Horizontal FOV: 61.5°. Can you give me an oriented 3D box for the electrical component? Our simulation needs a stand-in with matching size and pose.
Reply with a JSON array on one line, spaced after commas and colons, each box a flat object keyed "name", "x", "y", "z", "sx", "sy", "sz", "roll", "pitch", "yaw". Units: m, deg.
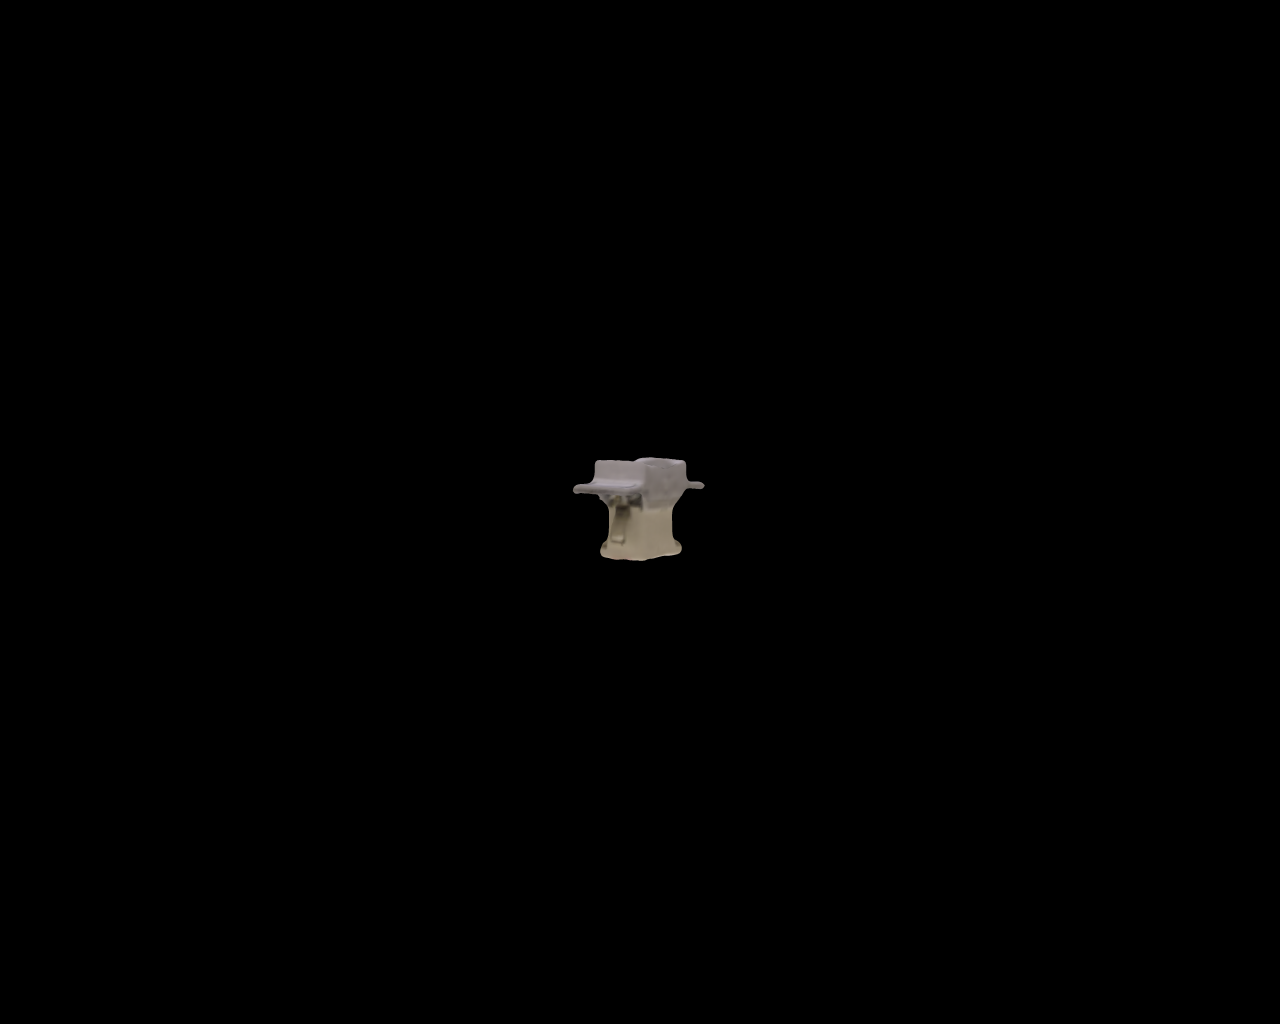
[{"name": "electrical component", "x": 0.001, "y": -0.003, "z": 0.650, "sx": 0.042, "sy": 0.063, "sz": 0.081, "roll": 4, "pitch": 6, "yaw": 39}]
